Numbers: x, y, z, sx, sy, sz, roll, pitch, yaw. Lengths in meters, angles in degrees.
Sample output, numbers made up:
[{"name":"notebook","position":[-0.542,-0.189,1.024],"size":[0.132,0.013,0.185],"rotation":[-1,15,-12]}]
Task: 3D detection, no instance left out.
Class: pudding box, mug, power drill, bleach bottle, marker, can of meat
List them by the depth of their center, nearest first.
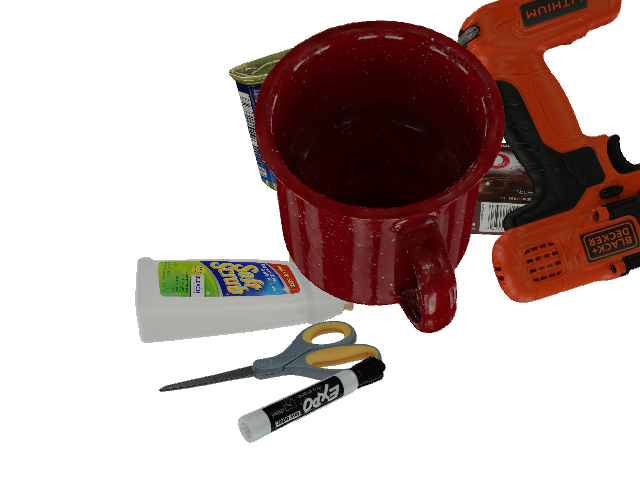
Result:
[{"name":"mug","position":[0.027,-0.017,0.422],"size":[0.093,0.117,0.081],"rotation":[-19,-30,-9]},{"name":"power drill","position":[0.177,-0.070,0.664],"size":[0.184,0.187,0.057],"rotation":[-18,-2,-5]},{"name":"can of meat","position":[-0.003,-0.090,0.741],"size":[0.102,0.084,0.058],"rotation":[-21,22,-18]},{"name":"marker","position":[-0.003,0.110,0.753],"size":[0.120,0.020,0.020],"rotation":[-21,11,-31]},{"name":"pudding box","position":[0.124,-0.046,0.890],"size":[0.113,0.039,0.090],"rotation":[4,39,6]},{"name":"bleach bottle","position":[-0.076,0.057,1.186],"size":[0.250,0.068,0.102],"rotation":[-5,35,-4]}]

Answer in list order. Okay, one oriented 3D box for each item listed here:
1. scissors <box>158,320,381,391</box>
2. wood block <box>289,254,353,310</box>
[{"name":"scissors","position":[-0.045,0.107,0.987],"size":[0.201,0.016,0.096],"rotation":[-3,27,-2]},{"name":"wood block","position":[0.006,-0.023,1.393],"size":[0.090,0.206,0.091],"rotation":[4,25,0]}]
